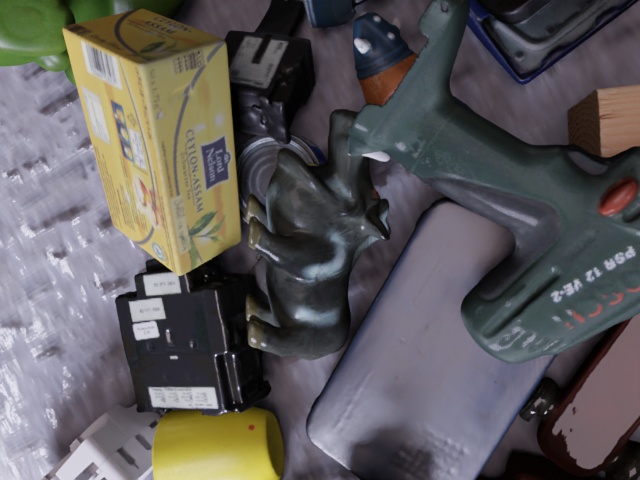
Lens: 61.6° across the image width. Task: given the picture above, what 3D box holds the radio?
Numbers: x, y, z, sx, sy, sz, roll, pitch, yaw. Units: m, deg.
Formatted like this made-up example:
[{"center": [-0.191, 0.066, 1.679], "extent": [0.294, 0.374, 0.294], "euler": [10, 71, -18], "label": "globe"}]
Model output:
[{"center": [0.094, 0.086, 0.418], "extent": [0.131, 0.073, 0.229], "euler": [30, 99, 10], "label": "radio"}]

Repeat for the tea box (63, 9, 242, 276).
[{"center": [-0.117, -0.070, 0.400], "extent": [0.098, 0.068, 0.169], "euler": [32, 138, 30], "label": "tea box"}]

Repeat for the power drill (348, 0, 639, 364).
[{"center": [0.134, -0.052, 0.304], "extent": [0.207, 0.086, 0.232], "euler": [38, 117, 1], "label": "power drill"}]

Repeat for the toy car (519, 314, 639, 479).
[{"center": [0.234, 0.087, 0.395], "extent": [0.089, 0.053, 0.202], "euler": [35, 103, 24], "label": "toy car"}]

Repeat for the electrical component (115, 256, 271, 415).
[{"center": [-0.110, 0.077, 0.460], "extent": [0.115, 0.058, 0.134], "euler": [-6, 95, 24], "label": "electrical component"}]

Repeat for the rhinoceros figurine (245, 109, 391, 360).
[{"center": [-0.001, -0.001, 0.398], "extent": [0.112, 0.073, 0.190], "euler": [8, 100, -9], "label": "rhinoceros figurine"}]

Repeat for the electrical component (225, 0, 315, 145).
[{"center": [-0.044, -0.140, 0.437], "extent": [0.075, 0.047, 0.119], "euler": [9, 59, 10], "label": "electrical component"}]

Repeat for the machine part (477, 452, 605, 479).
[{"center": [0.188, 0.282, 0.406], "extent": [0.201, 0.087, 0.201], "euler": [15, 97, 11], "label": "machine part"}]

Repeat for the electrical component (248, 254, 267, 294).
[{"center": [-0.030, 0.033, 0.466], "extent": [0.094, 0.021, 0.063], "euler": [-45, 84, 17], "label": "electrical component"}]

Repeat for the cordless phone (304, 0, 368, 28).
[{"center": [-0.015, -0.257, 0.374], "extent": [0.089, 0.146, 0.184], "euler": [-31, 88, 3], "label": "cordless phone"}]

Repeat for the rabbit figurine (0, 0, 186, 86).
[{"center": [-0.190, -0.184, 0.430], "extent": [0.159, 0.170, 0.121], "euler": [-22, 87, 55], "label": "rabbit figurine"}]

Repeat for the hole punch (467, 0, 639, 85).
[{"center": [0.154, -0.191, 0.382], "extent": [0.142, 0.092, 0.116], "euler": [-37, 56, 16], "label": "hole punch"}]

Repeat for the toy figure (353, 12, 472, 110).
[{"center": [0.072, -0.103, 0.410], "extent": [0.058, 0.064, 0.154], "euler": [-40, 86, 28], "label": "toy figure"}]
